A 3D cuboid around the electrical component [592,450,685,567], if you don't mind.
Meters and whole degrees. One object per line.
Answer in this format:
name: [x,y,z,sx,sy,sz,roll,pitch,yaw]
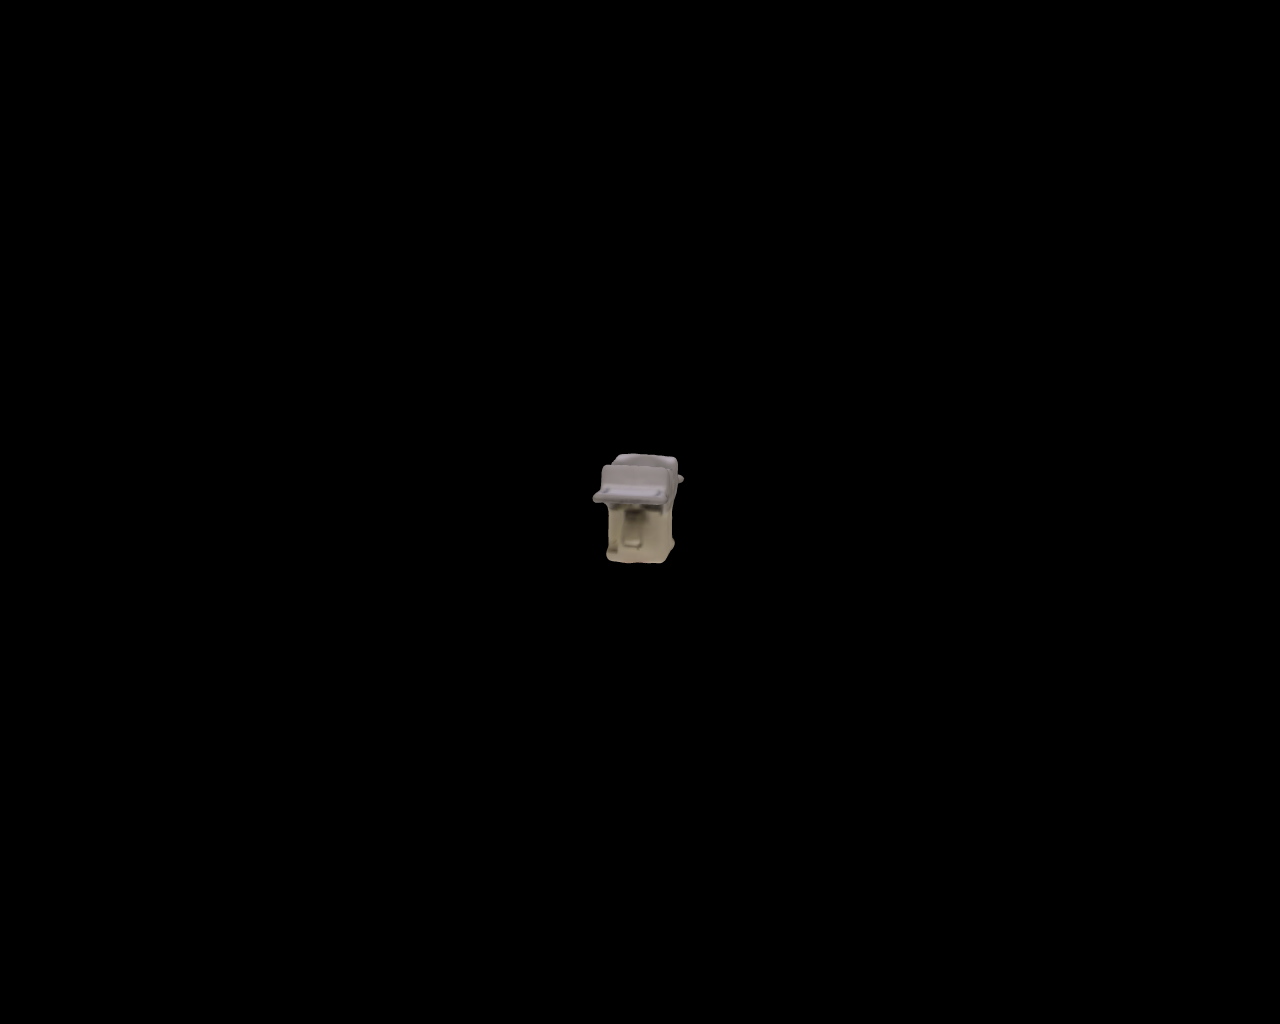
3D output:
electrical component: [0.001,-0.003,0.650,0.042,0.063,0.081,2,12,11]
